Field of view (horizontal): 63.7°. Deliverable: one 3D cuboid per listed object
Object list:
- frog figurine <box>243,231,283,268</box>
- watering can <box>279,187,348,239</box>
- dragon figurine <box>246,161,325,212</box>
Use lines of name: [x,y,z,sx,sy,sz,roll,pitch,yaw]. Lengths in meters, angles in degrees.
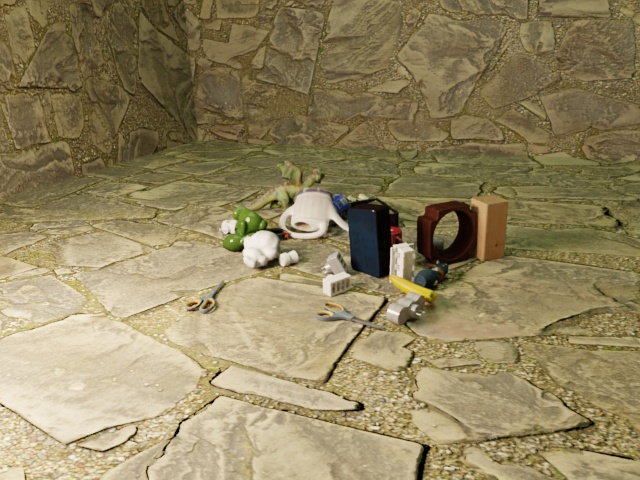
frog figurine: [-0.213,0.032,1.784,0.138,0.121,0.160,31,22,25]
watering can: [0.006,-0.103,2.048,0.347,0.102,0.229,0,60,18]
dragon figurine: [-0.165,-0.251,2.364,0.411,0.238,0.124,-7,24,-20]
